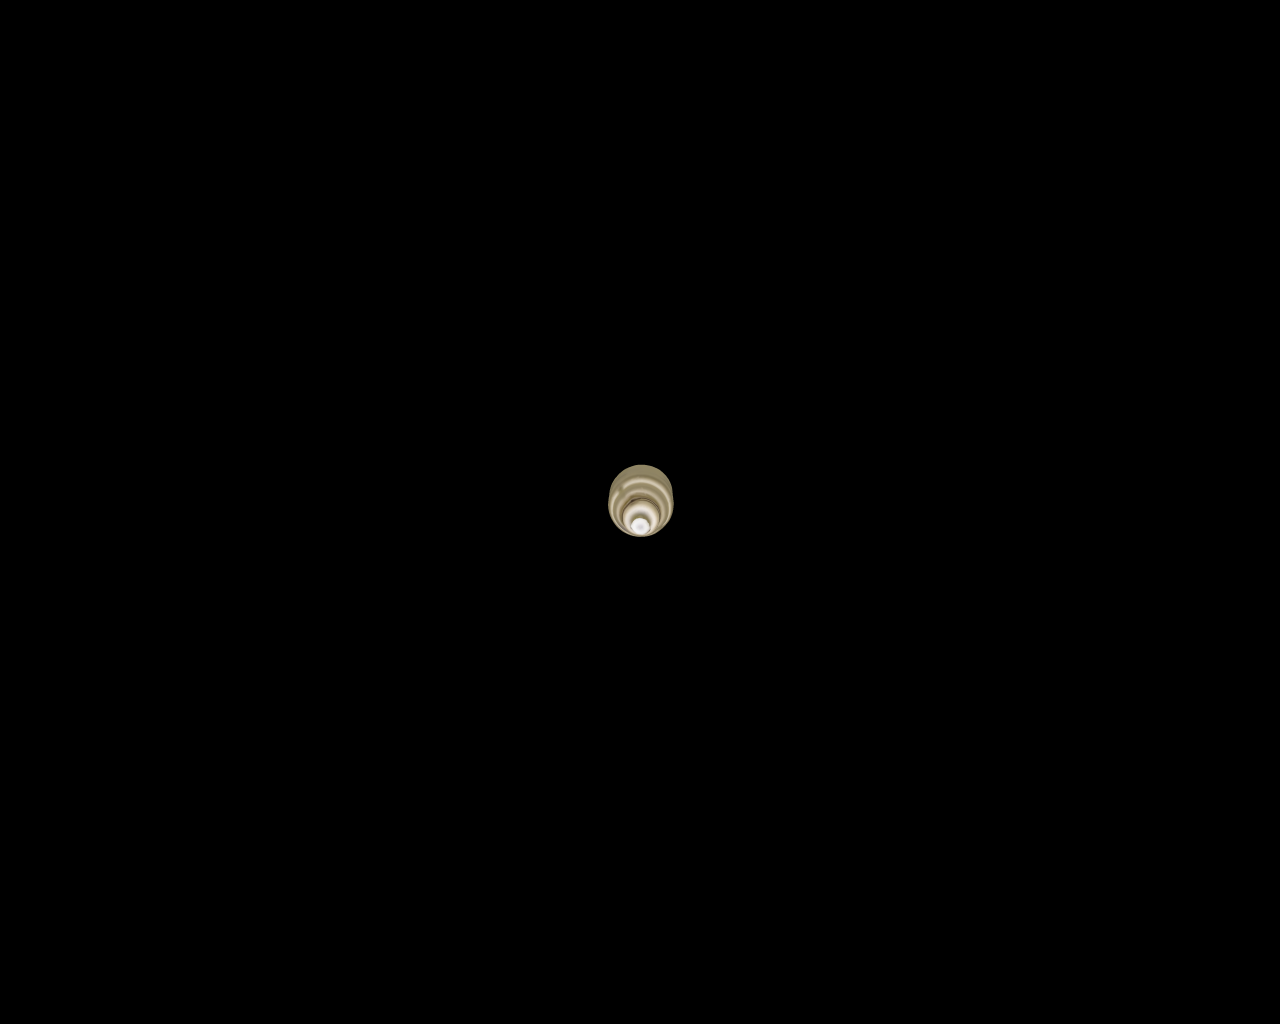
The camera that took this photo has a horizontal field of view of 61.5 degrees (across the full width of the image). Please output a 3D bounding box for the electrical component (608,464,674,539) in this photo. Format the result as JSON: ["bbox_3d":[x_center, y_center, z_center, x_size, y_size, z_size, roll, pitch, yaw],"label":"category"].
[{"bbox_3d":[0.001,-0.003,0.650,0.040,0.040,0.078,0,16,0],"label":"electrical component"}]
